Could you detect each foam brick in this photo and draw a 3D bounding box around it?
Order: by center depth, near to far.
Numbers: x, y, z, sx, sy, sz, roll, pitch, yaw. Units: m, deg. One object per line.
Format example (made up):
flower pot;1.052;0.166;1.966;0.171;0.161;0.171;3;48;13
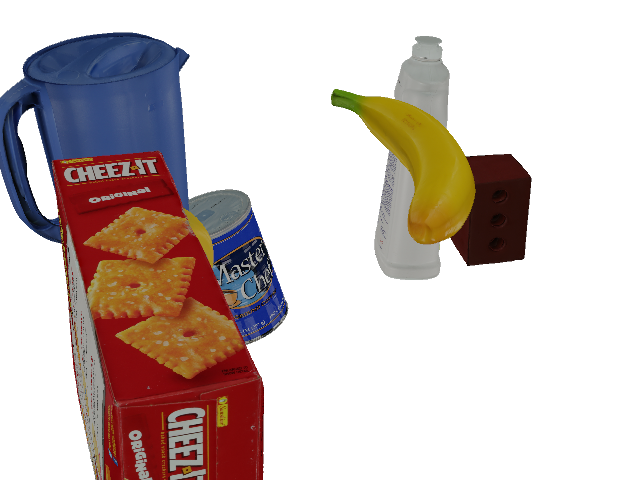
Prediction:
foam brick;0.141;-0.027;0.894;0.053;0.078;0.051;-6;28;-8

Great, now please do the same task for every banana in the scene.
banana;0.062;-0.048;0.686;0.069;0.037;0.198;-6;30;-13

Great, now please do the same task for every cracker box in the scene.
cracker box;-0.089;0.073;0.561;0.072;0.164;0.214;-8;34;-16

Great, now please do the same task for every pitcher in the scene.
pitcher;-0.190;-0.054;0.961;0.149;0.243;0.145;-1;29;5

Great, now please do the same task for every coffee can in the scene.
coffee can;-0.104;0.030;1.159;0.103;0.140;0.103;-14;28;8

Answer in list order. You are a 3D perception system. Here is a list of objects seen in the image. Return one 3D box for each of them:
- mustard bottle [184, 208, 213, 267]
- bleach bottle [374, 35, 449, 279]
mustard bottle;-0.124;0.029;0.779;0.096;0.192;0.058;-21;42;-24
bleach bottle;0.103;-0.090;1.143;0.068;0.251;0.102;1;26;-8
